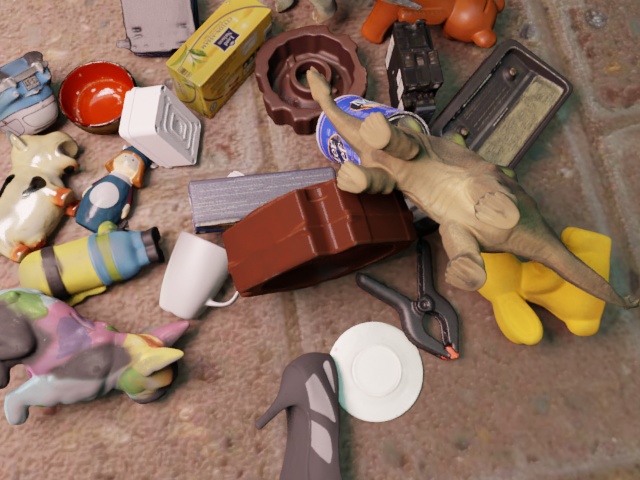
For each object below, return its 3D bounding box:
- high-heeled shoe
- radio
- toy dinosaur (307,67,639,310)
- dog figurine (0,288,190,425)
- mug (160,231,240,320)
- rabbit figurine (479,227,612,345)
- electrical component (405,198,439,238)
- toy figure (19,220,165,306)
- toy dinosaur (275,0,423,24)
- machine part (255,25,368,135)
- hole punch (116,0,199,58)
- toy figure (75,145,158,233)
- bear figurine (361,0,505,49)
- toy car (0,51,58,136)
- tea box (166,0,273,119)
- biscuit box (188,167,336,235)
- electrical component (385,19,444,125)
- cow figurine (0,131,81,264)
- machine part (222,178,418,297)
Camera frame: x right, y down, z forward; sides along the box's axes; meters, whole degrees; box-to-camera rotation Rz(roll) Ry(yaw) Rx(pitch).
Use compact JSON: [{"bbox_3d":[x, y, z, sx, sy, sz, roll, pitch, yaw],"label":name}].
[{"bbox_3d":[0.013,0.270,0.681,0.145,0.086,0.248,-31,93,-42],"label":"high-heeled shoe"},{"bbox_3d":[0.257,-0.181,0.804,0.131,0.073,0.229,41,74,-1],"label":"radio"},{"bbox_3d":[0.174,-0.041,0.597,0.471,0.105,0.198,40,31,1],"label":"toy dinosaur"},{"bbox_3d":[-0.277,0.128,0.662,0.219,0.108,0.191,-14,111,-4],"label":"dog figurine"},{"bbox_3d":[-0.160,0.057,0.727,0.110,0.081,0.107,26,84,3],"label":"mug"},{"bbox_3d":[0.286,0.061,0.730,0.173,0.122,0.162,12,84,11],"label":"rabbit figurine"},{"bbox_3d":[0.143,-0.044,0.780,0.119,0.047,0.075,-28,76,-10],"label":"electrical component"},{"bbox_3d":[-0.306,0.027,0.721,0.180,0.089,0.082,-16,66,-5],"label":"toy figure"},{"bbox_3d":[-0.040,-0.433,0.794,0.405,0.192,0.131,21,83,36],"label":"toy dinosaur"},{"bbox_3d":[-0.014,-0.248,0.836,0.179,0.056,0.179,0,72,-1],"label":"machine part"},{"bbox_3d":[-0.250,-0.350,0.855,0.142,0.092,0.115,-5,103,-6],"label":"hole punch"},{"bbox_3d":[-0.290,-0.079,0.775,0.064,0.058,0.154,38,69,-31],"label":"toy figure"},{"bbox_3d":[0.185,-0.364,0.864,0.196,0.132,0.120,18,73,-15],"label":"bear figurine"},{"bbox_3d":[-0.433,-0.202,0.780,0.162,0.102,0.109,1,40,42],"label":"toy car"},{"bbox_3d":[-0.148,-0.282,0.821,0.068,0.098,0.169,36,73,9],"label":"tea box"},{"bbox_3d":[-0.074,-0.053,0.734,0.203,0.059,0.063,-7,80,-14],"label":"biscuit box"},{"bbox_3d":[0.139,-0.241,0.807,0.058,0.115,0.134,-8,78,-2],"label":"electrical component"},{"bbox_3d":[-0.407,-0.067,0.755,0.127,0.085,0.195,27,74,0],"label":"cow figurine"},{"bbox_3d":[-0.001,-0.002,0.664,0.201,0.201,0.087,-3,73,-50],"label":"machine part"}]
